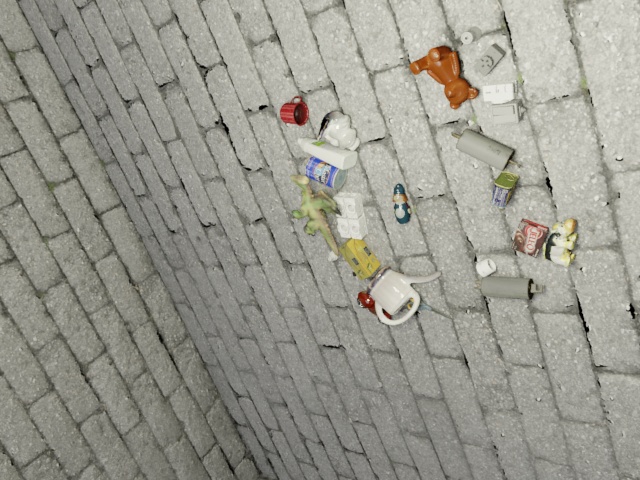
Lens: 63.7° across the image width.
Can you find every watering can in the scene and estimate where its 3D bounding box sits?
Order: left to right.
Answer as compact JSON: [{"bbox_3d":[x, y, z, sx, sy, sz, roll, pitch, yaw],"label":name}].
[{"bbox_3d":[0.328,0.194,2.119,0.226,0.105,0.342,44,117,18],"label":"watering can"}]

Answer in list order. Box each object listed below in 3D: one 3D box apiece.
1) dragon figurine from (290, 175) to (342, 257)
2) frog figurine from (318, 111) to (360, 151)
[{"bbox_3d":[0.006,-0.107,2.123,0.408,0.124,0.241,51,157,-8],"label":"dragon figurine"},{"bbox_3d":[0.082,-0.412,1.948,0.159,0.126,0.134,15,127,-15],"label":"frog figurine"}]
